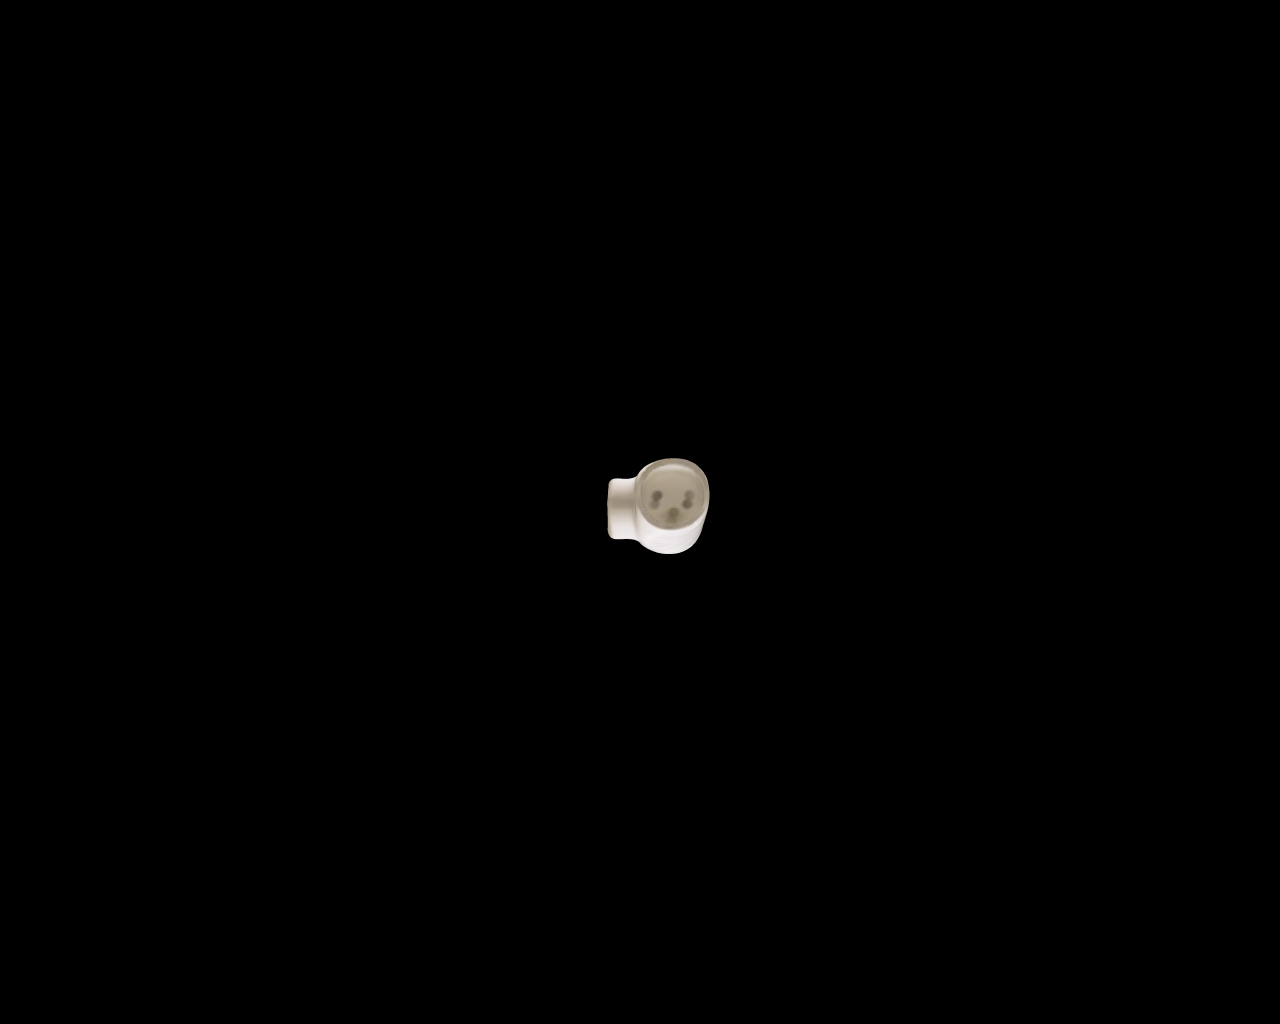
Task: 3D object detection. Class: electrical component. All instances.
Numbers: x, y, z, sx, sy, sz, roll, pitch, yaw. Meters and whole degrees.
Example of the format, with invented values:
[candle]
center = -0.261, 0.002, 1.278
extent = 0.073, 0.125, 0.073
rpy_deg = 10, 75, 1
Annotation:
[electrical component]
center = 0.001, -0.003, 0.650
extent = 0.079, 0.044, 0.077
rpy_deg = 0, -13, 0
